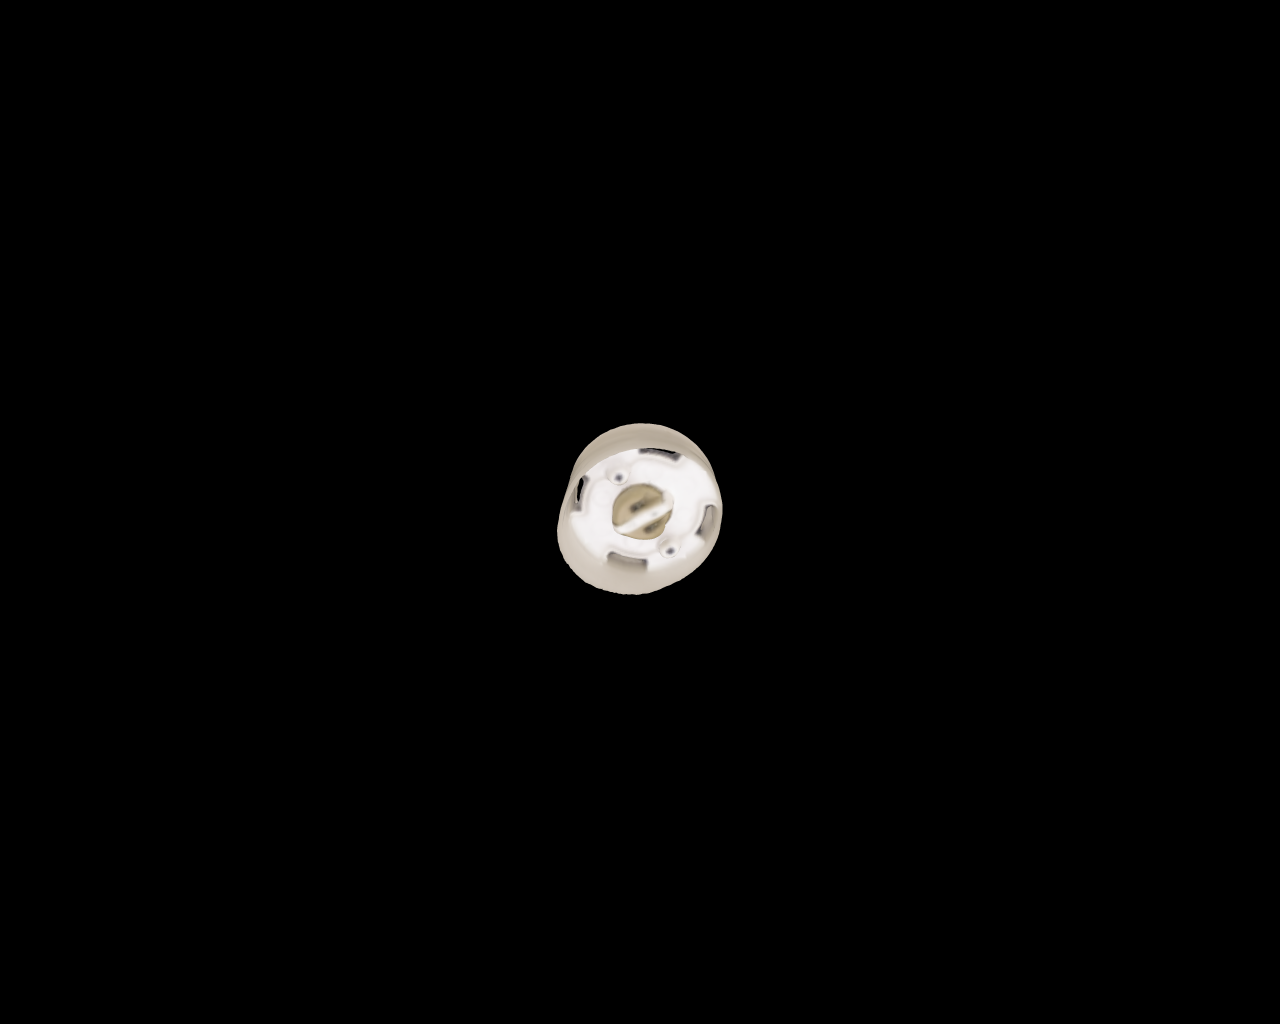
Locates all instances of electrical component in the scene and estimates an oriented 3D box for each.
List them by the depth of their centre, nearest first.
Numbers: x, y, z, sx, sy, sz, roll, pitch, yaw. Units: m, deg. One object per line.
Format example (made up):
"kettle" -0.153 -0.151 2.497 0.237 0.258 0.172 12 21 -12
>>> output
"electrical component" 0.001 -0.003 0.650 0.099 0.099 0.064 0 32 0
